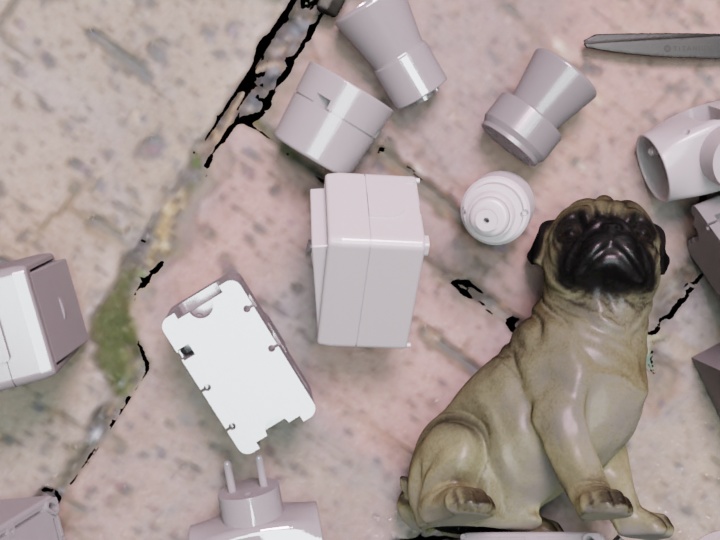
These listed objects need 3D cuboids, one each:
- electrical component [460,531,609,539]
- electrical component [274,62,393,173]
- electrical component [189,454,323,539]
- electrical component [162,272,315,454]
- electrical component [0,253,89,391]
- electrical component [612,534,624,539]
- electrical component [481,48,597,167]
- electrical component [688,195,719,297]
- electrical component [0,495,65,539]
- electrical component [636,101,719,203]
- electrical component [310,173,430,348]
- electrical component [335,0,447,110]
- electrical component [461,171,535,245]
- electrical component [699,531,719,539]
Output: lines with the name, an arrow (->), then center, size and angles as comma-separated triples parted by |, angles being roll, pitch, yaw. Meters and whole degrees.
electrical component -> 0.108, 0.181, 0.598 | 0.096, 0.061, 0.061 | -6, 66, 22
electrical component -> -0.016, -0.085, 0.614 | 0.055, 0.055, 0.047 | 30, 96, -8
electrical component -> -0.063, 0.149, 0.639 | 0.077, 0.044, 0.079 | -10, 97, -4
electrical component -> -0.069, 0.051, 0.622 | 0.050, 0.055, 0.089 | -31, 98, -2
electrical component -> -0.190, 0.028, 0.587 | 0.061, 0.096, 0.061 | -15, 97, -4
electrical component -> 0.169, 0.226, 0.660 | 0.121, 0.063, 0.078 | 43, 91, -8
electrical component -> 0.104, -0.094, 0.629 | 0.045, 0.045, 0.055 | 38, 92, -8
electrical component -> 0.240, -0.004, 0.627 | 0.056, 0.050, 0.089 | -22, 54, -3
electrical component -> -0.209, 0.170, 0.610 | 0.061, 0.096, 0.061 | -9, 98, 23
electrical component -> 0.213, -0.068, 0.625 | 0.077, 0.079, 0.043 | -20, 110, -3
electrical component -> 0.000, 0.000, 0.608 | 0.061, 0.061, 0.096 | 2, 132, -6
electrical component -> 0.021, -0.126, 0.620 | 0.044, 0.044, 0.065 | -33, 103, -1
electrical component -> 0.078, -0.034, 0.619 | 0.040, 0.078, 0.040 | 3, 102, 14
electrical component -> 0.236, 0.197, 0.671 | 0.055, 0.047, 0.055 | -1, 96, -5
